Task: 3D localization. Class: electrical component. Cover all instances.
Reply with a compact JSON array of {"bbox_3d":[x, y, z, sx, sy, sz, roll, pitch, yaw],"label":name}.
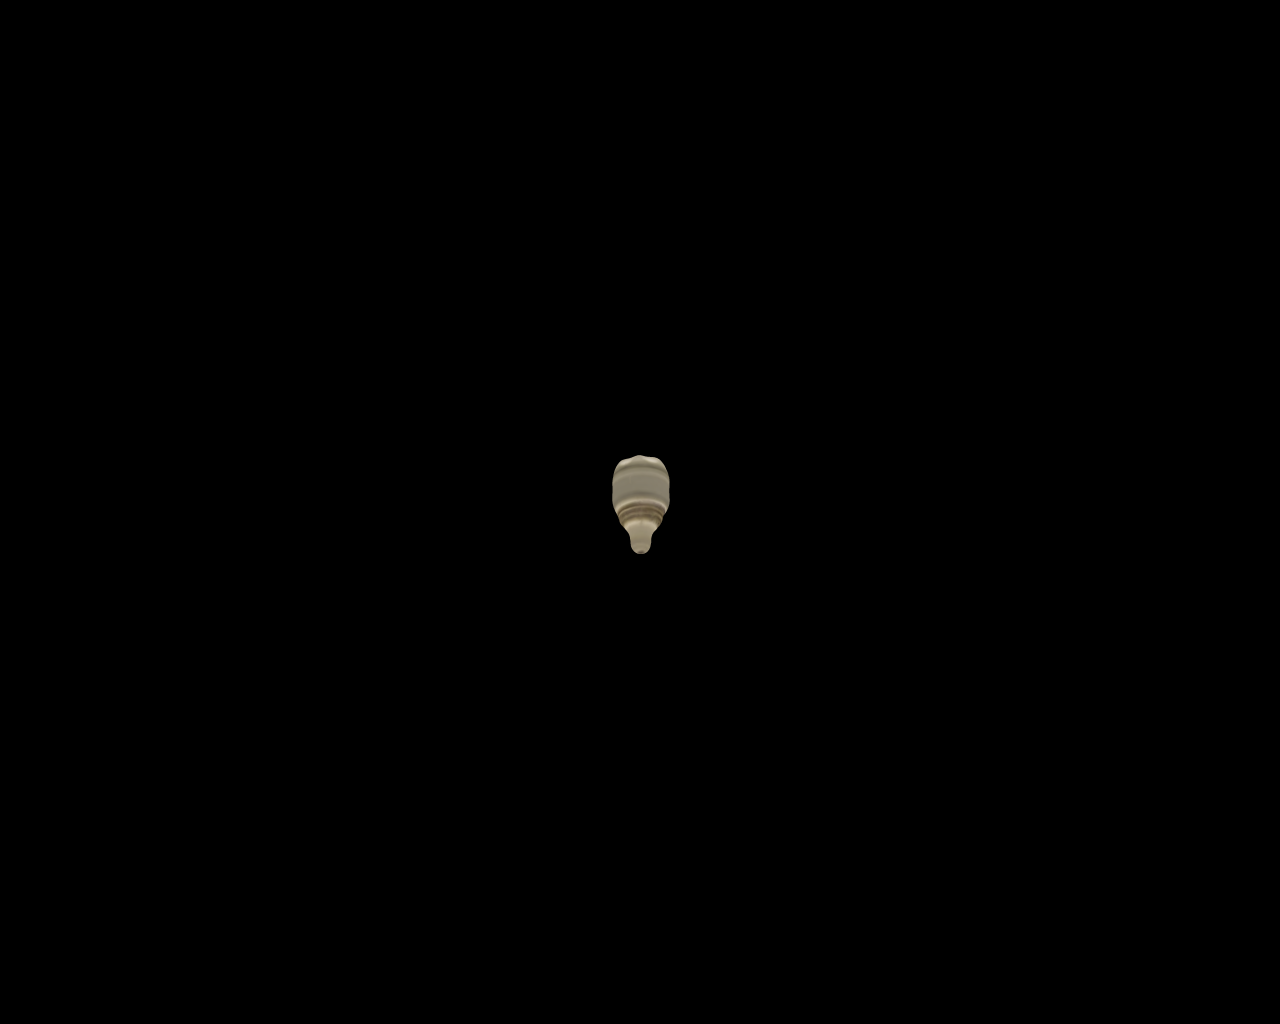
[{"bbox_3d":[0.001,-0.003,0.650,0.035,0.061,0.035,0,-27,0],"label":"electrical component"}]
